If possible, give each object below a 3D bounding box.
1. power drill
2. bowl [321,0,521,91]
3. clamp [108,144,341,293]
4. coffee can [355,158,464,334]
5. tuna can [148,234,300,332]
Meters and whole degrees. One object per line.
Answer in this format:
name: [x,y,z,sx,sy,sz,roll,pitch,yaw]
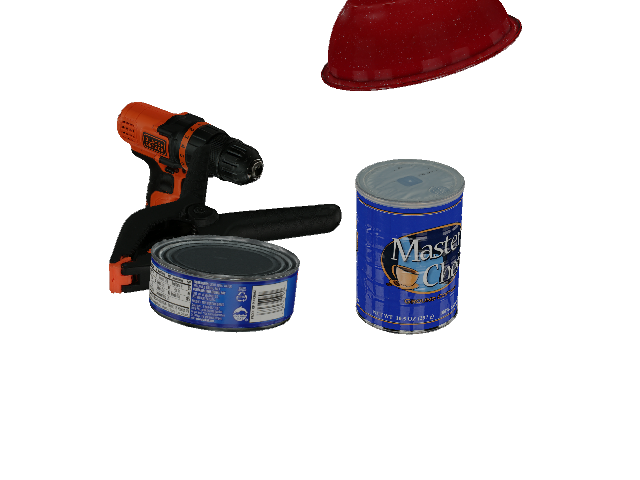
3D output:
power drill: [-0.134,-0.041,1.117,0.185,0.188,0.057,25,36,32]
bowl: [0.071,-0.172,0.832,0.162,0.055,0.162,-14,24,6]
clamp: [-0.108,-0.017,0.915,0.165,0.036,0.209,31,42,33]
coffee can: [0.085,0.005,1.032,0.103,0.140,0.103,-1,27,0]
tuna can: [-0.056,0.024,0.616,0.086,0.034,0.086,6,14,-2]
